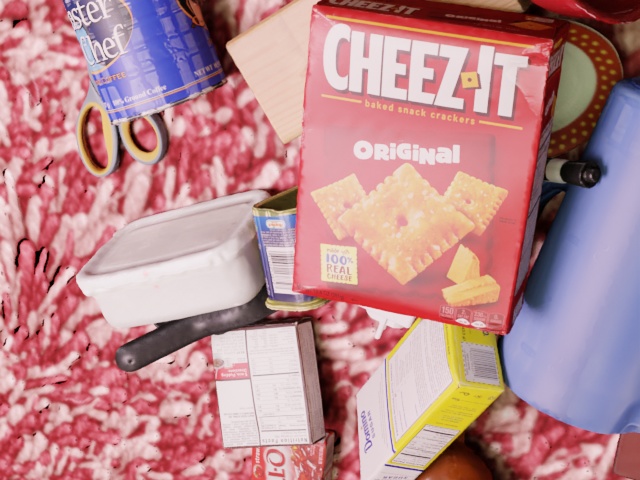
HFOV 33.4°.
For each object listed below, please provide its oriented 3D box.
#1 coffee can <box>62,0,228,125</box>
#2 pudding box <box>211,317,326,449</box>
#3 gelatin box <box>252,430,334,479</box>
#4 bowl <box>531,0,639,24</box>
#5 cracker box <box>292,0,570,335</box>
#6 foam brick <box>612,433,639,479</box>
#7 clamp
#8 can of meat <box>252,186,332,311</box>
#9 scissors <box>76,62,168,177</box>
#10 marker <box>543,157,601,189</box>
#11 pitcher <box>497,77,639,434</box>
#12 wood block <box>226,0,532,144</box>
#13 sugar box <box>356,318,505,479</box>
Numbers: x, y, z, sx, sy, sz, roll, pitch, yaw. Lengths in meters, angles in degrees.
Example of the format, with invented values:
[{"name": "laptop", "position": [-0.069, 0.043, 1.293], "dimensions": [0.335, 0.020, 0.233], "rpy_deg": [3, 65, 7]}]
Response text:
[{"name": "coffee can", "position": [-0.145, -0.175, 0.853], "dimensions": [0.103, 0.102, 0.140], "rpy_deg": [-14, 105, 24]}, {"name": "pudding box", "position": [-0.047, 0.129, 0.958], "dimensions": [0.090, 0.039, 0.113], "rpy_deg": [-6, 93, 21]}, {"name": "gelatin box", "position": [-0.027, 0.217, 1.004], "dimensions": [0.073, 0.030, 0.089], "rpy_deg": [10, 113, 17]}, {"name": "bowl", "position": [0.159, -0.211, 0.712], "dimensions": [0.055, 0.161, 0.162], "rpy_deg": [-20, 103, 50]}, {"name": "cracker box", "position": [0.071, -0.052, 0.740], "dimensions": [0.164, 0.072, 0.214], "rpy_deg": [12, 115, 16]}, {"name": "foam brick", "position": [0.265, 0.151, 0.844], "dimensions": [0.053, 0.078, 0.051], "rpy_deg": [13, 116, 15]}, {"name": "clamp", "position": [-0.094, 0.061, 0.943], "dimensions": [0.171, 0.120, 0.039], "rpy_deg": [-20, 109, 4]}, {"name": "can of meat", "position": [-0.006, 0.001, 0.871], "dimensions": [0.058, 0.101, 0.084], "rpy_deg": [2, 110, 38]}, {"name": "scissors", "position": [-0.176, -0.147, 0.925], "dimensions": [0.096, 0.016, 0.202], "rpy_deg": [12, 114, 14]}, {"name": "marker", "position": [0.157, -0.052, 0.769], "dimensions": [0.121, 0.020, 0.020], "rpy_deg": [17, 124, 60]}, {"name": "pitcher", "position": [0.218, 0.006, 0.786], "dimensions": [0.149, 0.145, 0.243], "rpy_deg": [16, 112, 0]}, {"name": "wood block", "position": [0.046, -0.165, 0.795], "dimensions": [0.206, 0.090, 0.091], "rpy_deg": [-26, 101, 26]}, {"name": "sugar box", "position": [0.084, 0.124, 0.865], "dimensions": [0.048, 0.093, 0.176], "rpy_deg": [11, 140, -16]}]
